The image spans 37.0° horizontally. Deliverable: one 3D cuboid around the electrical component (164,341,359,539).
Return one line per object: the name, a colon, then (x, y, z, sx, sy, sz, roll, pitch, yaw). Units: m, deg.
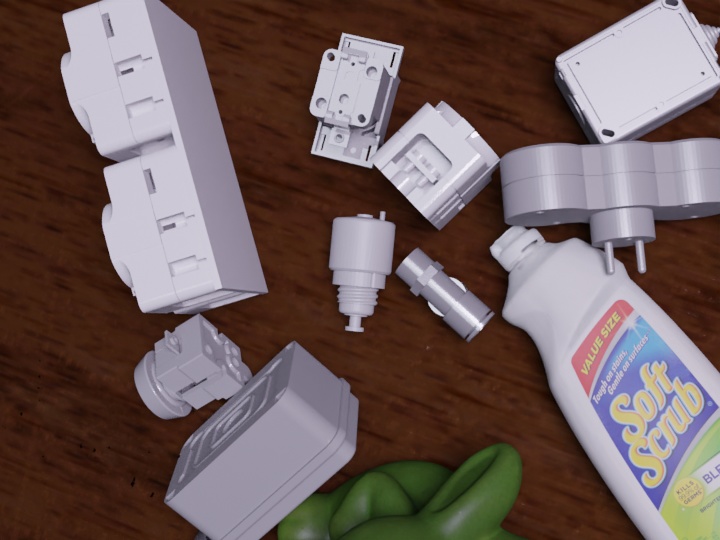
electrical component: (-0.058, 0.109, 0.660, 0.057, 0.078, 0.113, 42, 108, -14)

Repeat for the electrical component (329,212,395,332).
electrical component: (0.000, 0.000, 0.687, 0.040, 0.040, 0.078, 5, 89, 10)

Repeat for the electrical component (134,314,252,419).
electrical component: (-0.112, 0.066, 0.696, 0.055, 0.066, 0.048, -31, 41, 15)

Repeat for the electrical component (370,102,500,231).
electrical component: (0.048, -0.064, 0.657, 0.056, 0.089, 0.050, -44, 82, 5)

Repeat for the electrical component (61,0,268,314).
electrical component: (-0.124, -0.068, 0.678, 0.060, 0.105, 0.186, -17, 85, 8)

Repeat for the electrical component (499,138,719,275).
electrical component: (0.153, -0.034, 0.631, 0.138, 0.052, 0.073, -3, 81, -7)

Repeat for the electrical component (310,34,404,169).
electrical component: (-0.003, -0.110, 0.681, 0.042, 0.064, 0.081, 14, 90, 9)

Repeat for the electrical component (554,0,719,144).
electrical component: (0.174, -0.119, 0.653, 0.096, 0.061, 0.061, -29, 83, 7)
